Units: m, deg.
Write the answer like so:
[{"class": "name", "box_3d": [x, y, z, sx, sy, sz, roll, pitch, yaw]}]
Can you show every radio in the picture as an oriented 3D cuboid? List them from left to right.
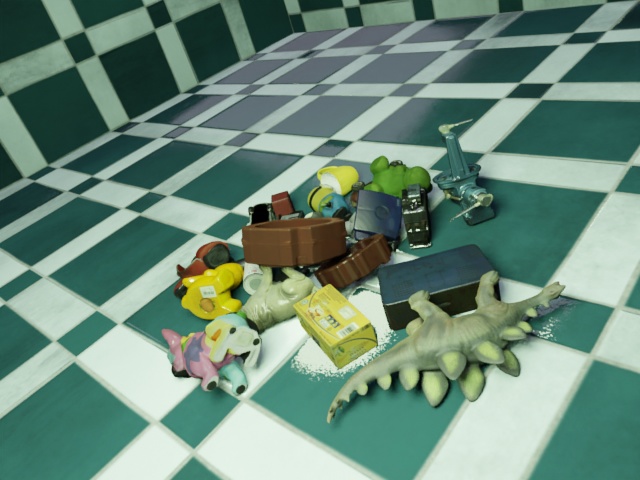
[{"class": "radio", "box_3d": [0.236, 0.092, 1.097, 0.230, 0.073, 0.131, -15, 31, 4]}]

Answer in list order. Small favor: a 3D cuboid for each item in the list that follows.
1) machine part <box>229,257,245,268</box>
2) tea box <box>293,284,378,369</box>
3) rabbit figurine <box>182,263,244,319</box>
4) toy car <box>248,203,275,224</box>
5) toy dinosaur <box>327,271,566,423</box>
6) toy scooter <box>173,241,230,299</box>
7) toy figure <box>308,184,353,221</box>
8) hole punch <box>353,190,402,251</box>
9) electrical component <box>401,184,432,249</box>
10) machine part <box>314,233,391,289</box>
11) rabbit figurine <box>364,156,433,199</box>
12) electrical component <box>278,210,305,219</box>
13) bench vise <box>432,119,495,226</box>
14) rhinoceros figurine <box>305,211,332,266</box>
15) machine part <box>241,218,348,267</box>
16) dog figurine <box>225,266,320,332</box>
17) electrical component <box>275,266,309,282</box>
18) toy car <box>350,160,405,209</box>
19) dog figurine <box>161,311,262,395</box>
[{"class": "machine part", "box_3d": [-0.202, 0.059, 1.402, 0.139, 0.039, 0.084, -24, 23, 4]}, {"class": "tea box", "box_3d": [0.028, 0.170, 1.085, 0.098, 0.068, 0.170, -28, 32, -14]}, {"class": "rabbit figurine", "box_3d": [-0.245, 0.118, 1.290, 0.162, 0.121, 0.173, -17, 21, 25]}, {"class": "toy car", "box_3d": [-0.166, -0.048, 1.535, 0.074, 0.056, 0.202, -11, 34, 1]}, {"class": "toy dinosaur", "box_3d": [0.219, 0.182, 0.941, 0.472, 0.104, 0.199, -23, 35, 1]}, {"class": "toy scooter", "box_3d": [-0.319, 0.070, 1.400, 0.184, 0.075, 0.135, -48, 27, -14]}, {"class": "toy figure", "box_3d": [0.024, -0.097, 1.488, 0.089, 0.082, 0.180, -24, 35, -7]}, {"class": "hole punch", "box_3d": [0.137, -0.055, 1.280, 0.116, 0.092, 0.142, 3, 68, 14]}, {"class": "electrical component", "box_3d": [0.229, -0.063, 1.277, 0.058, 0.134, 0.115, -8, 34, 12]}, {"class": "machine part", "box_3d": [0.075, 0.051, 1.197, 0.179, 0.056, 0.179, -30, 6, 3]}, {"class": "rabbit figurine", "box_3d": [0.218, -0.135, 1.373, 0.170, 0.159, 0.121, -2, 61, 56]}, {"class": "electrical component", "box_3d": [-0.061, -0.043, 1.480, 0.119, 0.047, 0.075, -8, 34, 20]}, {"class": "bench vise", "box_3d": [0.337, -0.160, 1.292, 0.129, 0.240, 0.224, -17, 16, 9]}, {"class": "rhinoceros figurine", "box_3d": [-0.003, -0.004, 1.373, 0.112, 0.073, 0.190, -21, 33, 22]}, {"class": "machine part", "box_3d": [-0.057, 0.003, 1.190, 0.201, 0.087, 0.201, 2, 8, 35]}, {"class": "dog figurine", "box_3d": [-0.104, 0.159, 1.161, 0.173, 0.121, 0.190, 0, 49, 37]}, {"class": "electrical component", "box_3d": [-0.073, 0.093, 1.300, 0.063, 0.021, 0.094, 11, 42, 38]}, {"class": "toy car", "box_3d": [0.170, -0.146, 1.481, 0.202, 0.089, 0.053, -30, 33, -20]}, {"class": "dog figurine", "box_3d": [-0.230, 0.208, 1.083, 0.219, 0.108, 0.191, 23, 95, 45]}]
